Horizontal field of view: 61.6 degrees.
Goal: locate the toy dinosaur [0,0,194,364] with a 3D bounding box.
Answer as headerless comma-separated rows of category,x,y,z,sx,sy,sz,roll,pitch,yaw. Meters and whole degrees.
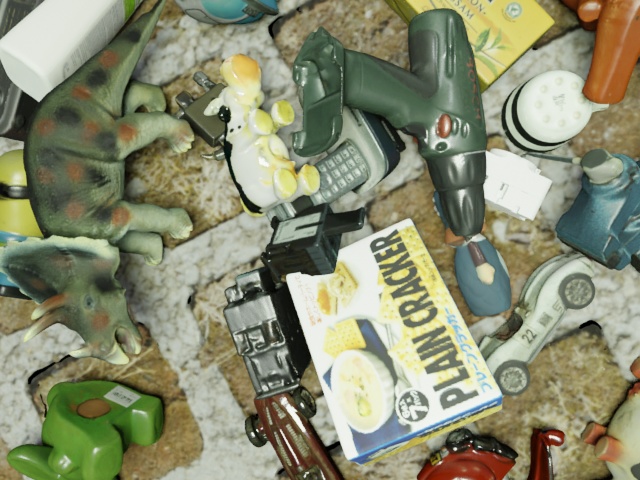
toy dinosaur,-0.245,-0.077,0.576,0.131,0.192,0.404,-5,89,44

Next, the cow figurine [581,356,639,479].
cow figurine,0.364,0.243,0.589,0.127,0.085,0.195,32,94,10

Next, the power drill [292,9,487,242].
power drill,0.079,-0.111,0.516,0.207,0.086,0.232,-2,90,-25

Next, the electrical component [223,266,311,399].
electrical component,-0.059,0.098,0.611,0.058,0.115,0.134,-19,92,4

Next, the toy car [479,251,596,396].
toy car,0.232,0.095,0.600,0.056,0.073,0.201,34,95,3

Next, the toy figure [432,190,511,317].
toy figure,0.171,0.009,0.610,0.058,0.064,0.154,-15,85,-29

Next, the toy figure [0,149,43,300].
toy figure,-0.361,-0.019,0.652,0.082,0.089,0.180,16,91,-2

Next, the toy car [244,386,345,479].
toy car,-0.014,0.270,0.644,0.089,0.053,0.202,-31,90,9

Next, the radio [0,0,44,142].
radio,-0.386,-0.238,0.655,0.131,0.073,0.229,18,95,6

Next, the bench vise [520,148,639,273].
bench vise,0.353,-0.068,0.539,0.223,0.129,0.240,35,97,-21

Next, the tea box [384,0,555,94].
tea box,0.159,-0.257,0.599,0.098,0.068,0.169,-45,86,6

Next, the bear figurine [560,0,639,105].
bear figurine,0.300,-0.234,0.551,0.120,0.196,0.131,-10,121,2

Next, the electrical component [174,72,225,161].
electrical component,-0.132,-0.144,0.648,0.102,0.045,0.078,38,67,1

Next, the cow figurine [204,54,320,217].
cow figurine,-0.076,-0.112,0.593,0.098,0.068,0.167,-21,92,42

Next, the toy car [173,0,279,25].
toy car,-0.127,-0.306,0.614,0.103,0.109,0.161,-35,79,23

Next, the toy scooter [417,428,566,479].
toy scooter,0.209,0.265,0.609,0.184,0.075,0.135,17,94,2

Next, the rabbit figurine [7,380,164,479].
rabbit figurine,-0.288,0.265,0.644,0.159,0.121,0.170,15,108,9

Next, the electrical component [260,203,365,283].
electrical component,-0.001,-0.002,0.593,0.119,0.075,0.047,-14,130,20

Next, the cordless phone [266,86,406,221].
cordless phone,-0.008,-0.102,0.624,0.184,0.089,0.146,-32,89,25
